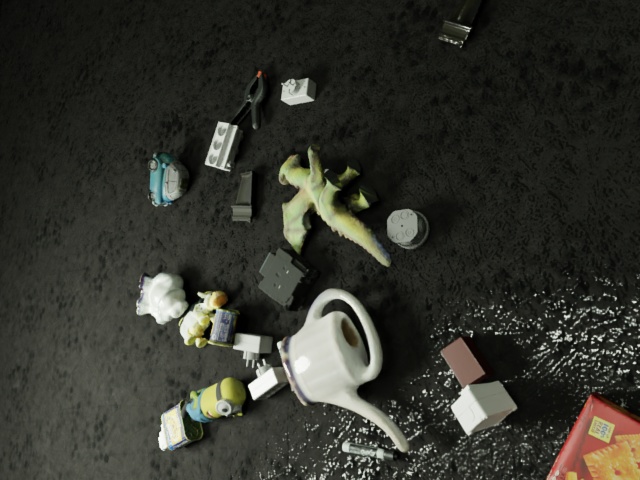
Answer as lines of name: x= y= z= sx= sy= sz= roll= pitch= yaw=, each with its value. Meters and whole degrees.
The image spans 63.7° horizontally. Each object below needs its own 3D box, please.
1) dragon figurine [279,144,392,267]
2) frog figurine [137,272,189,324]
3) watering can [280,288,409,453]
dragon figurine: x=0.004 y=-0.060 z=1.186 sx=0.238 sy=0.122 sz=0.418 roll=-47 pitch=52 yaw=38
frog figurine: x=-0.406 y=0.159 z=1.395 sx=0.159 sy=0.120 sz=0.140 roll=6 pitch=67 yaw=26
watering can: x=0.039 y=0.275 z=1.047 sx=0.222 sy=0.103 sz=0.354 roll=-33 pitch=61 yaw=26
